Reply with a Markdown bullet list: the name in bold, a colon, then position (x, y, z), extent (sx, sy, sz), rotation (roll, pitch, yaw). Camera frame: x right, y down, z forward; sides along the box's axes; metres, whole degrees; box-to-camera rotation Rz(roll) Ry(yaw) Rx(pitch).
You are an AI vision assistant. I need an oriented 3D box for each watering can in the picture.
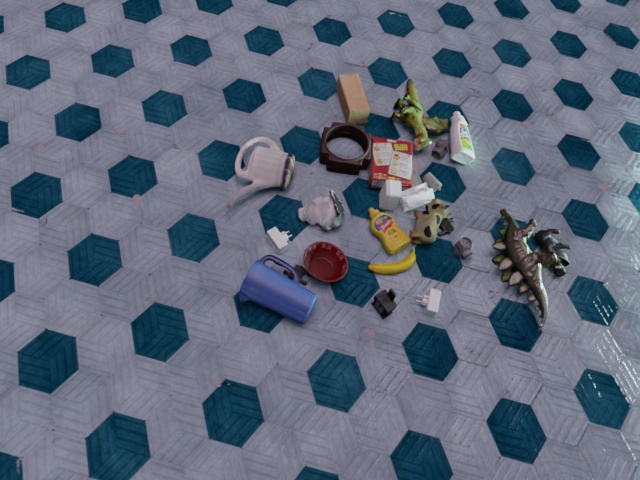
- **watering can**: position (-0.216, -0.244, 1.935), extent (0.224, 0.102, 0.355), rotation (12, 60, -1)

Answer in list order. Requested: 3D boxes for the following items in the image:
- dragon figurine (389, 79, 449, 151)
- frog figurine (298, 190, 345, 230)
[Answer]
- **dragon figurine**: position (0.439, -0.532, 2.196), extent (0.242, 0.120, 0.420), rotation (29, 52, -6)
- **frog figurine**: position (0.006, -0.096, 1.899), extent (0.158, 0.122, 0.139), rotation (-27, 72, 19)
